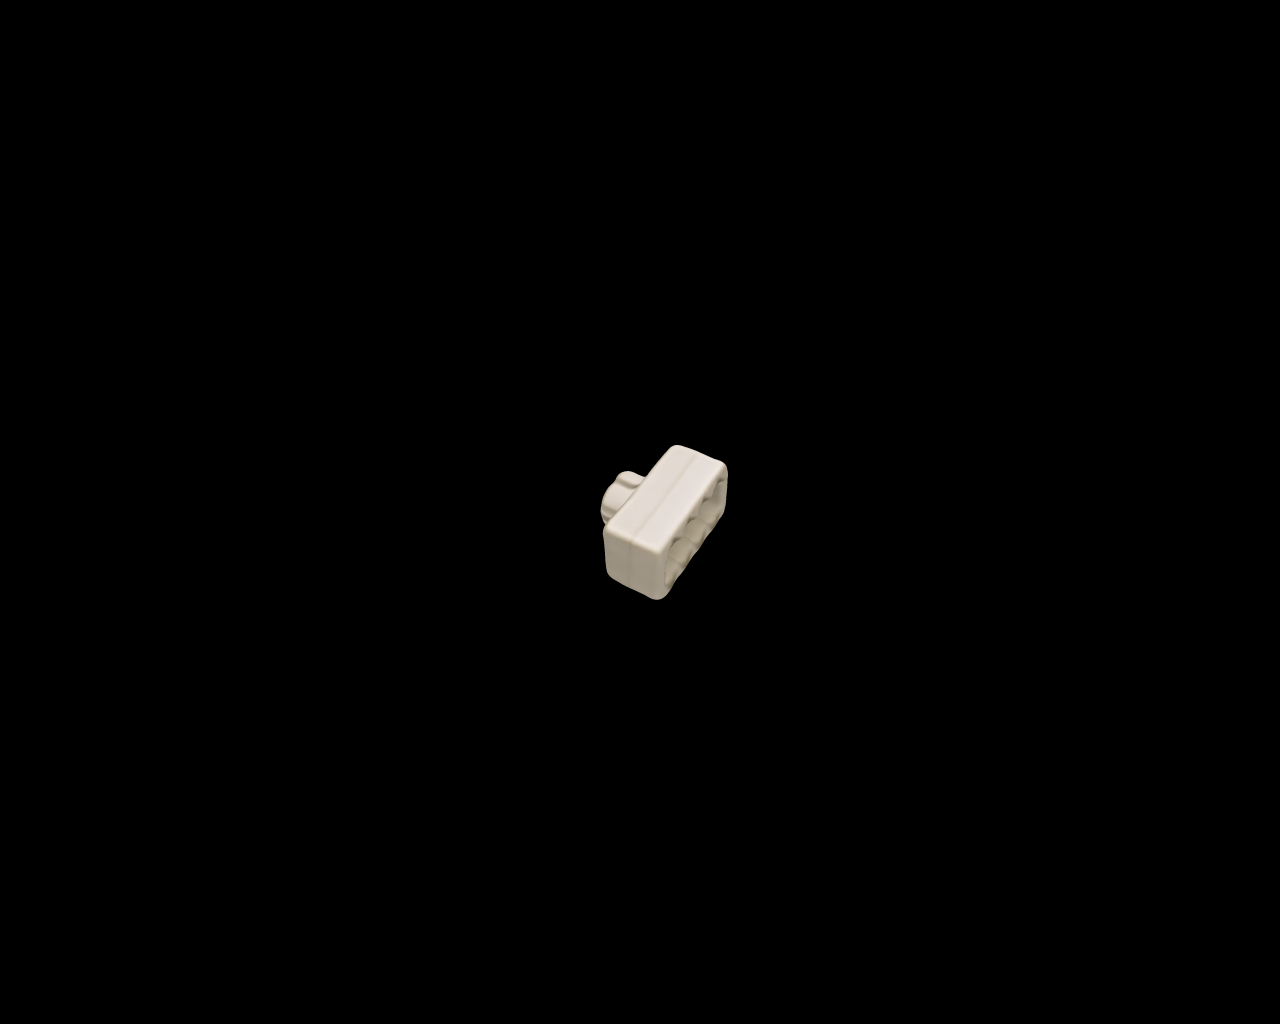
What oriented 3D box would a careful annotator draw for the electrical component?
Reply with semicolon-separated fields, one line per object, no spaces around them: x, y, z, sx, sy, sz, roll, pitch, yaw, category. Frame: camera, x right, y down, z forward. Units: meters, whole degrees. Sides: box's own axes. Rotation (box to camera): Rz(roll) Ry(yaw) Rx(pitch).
0.001;-0.003;0.650;0.076;0.083;0.047;25;-36;20;electrical component
